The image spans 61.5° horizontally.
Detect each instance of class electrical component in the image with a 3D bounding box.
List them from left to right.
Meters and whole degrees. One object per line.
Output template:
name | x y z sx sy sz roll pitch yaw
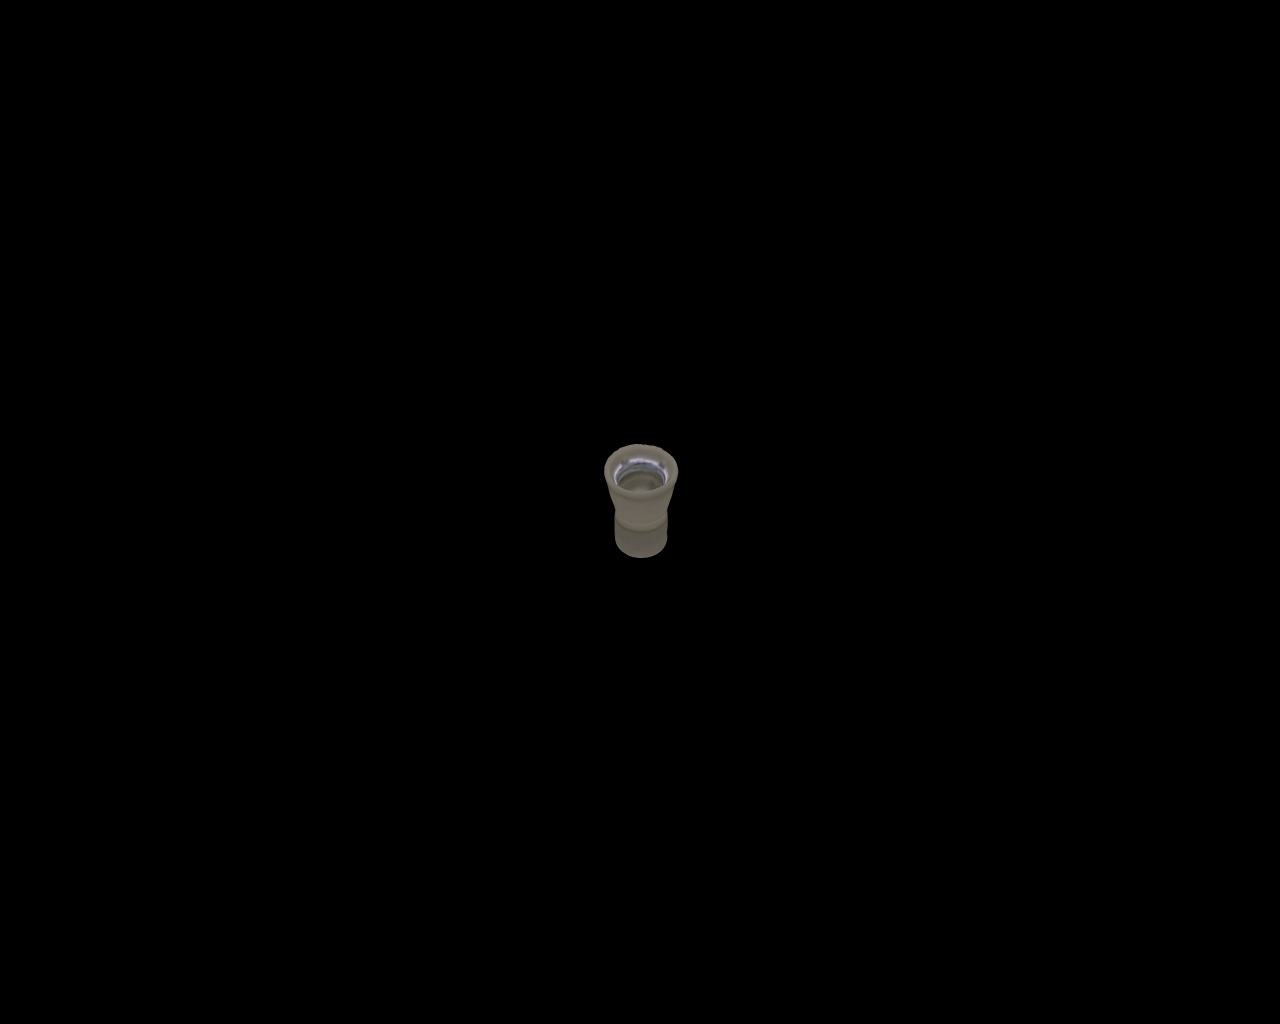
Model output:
electrical component | 0.001 -0.003 0.650 0.044 0.065 0.044 0 43 0
